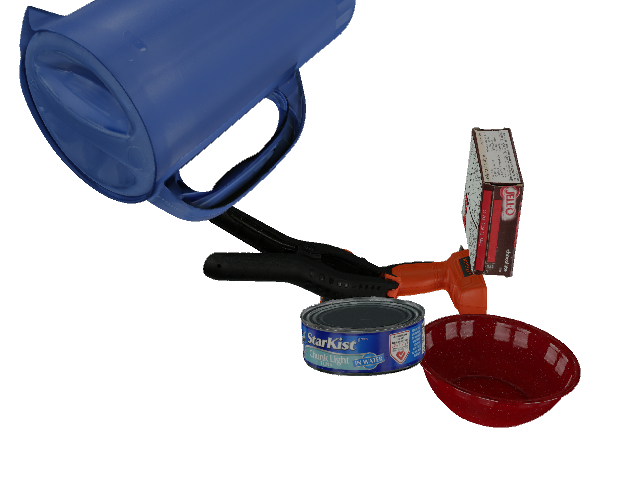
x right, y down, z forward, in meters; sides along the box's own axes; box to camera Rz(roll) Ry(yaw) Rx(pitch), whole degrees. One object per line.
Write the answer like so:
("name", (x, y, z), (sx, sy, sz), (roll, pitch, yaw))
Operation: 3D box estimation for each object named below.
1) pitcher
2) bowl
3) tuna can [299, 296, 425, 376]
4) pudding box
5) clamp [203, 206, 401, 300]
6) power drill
("pitcher", (-0.079, -0.134, 0.771), (0.145, 0.149, 0.242), (21, 48, 35))
("bowl", (0.168, 0.134, 1.041), (0.162, 0.055, 0.162), (4, 26, -2))
("tuna can", (0.029, 0.065, 0.733), (0.086, 0.034, 0.086), (-3, 11, 0))
("pudding box", (0.148, -0.035, 0.922), (0.039, 0.090, 0.113), (2, 31, 0))
("clamp", (-0.022, 0.025, 1.048), (0.210, 0.036, 0.164), (20, 20, -5))
("power drill", (0.093, 0.062, 1.225), (0.187, 0.057, 0.184), (-1, 28, -1))
